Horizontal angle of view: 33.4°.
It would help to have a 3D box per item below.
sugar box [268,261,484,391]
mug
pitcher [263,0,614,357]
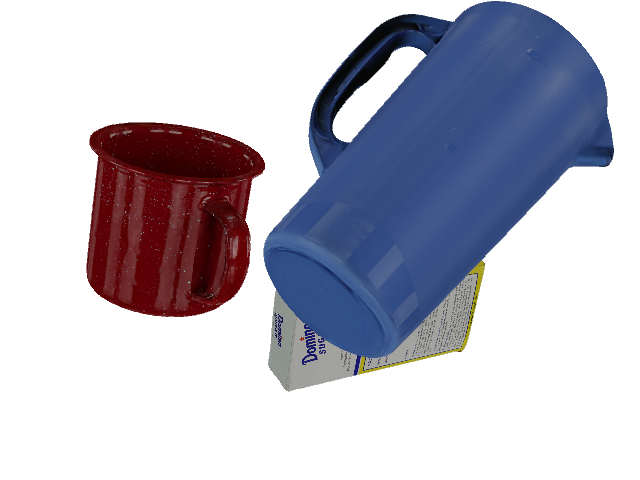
[{"bbox_3d":[0.046,0.061,0.883,0.176,0.093,0.048,-7,32,-25],"label":"sugar box"},{"bbox_3d":[-0.074,-0.006,0.569,0.093,0.081,0.117,-8,28,-40],"label":"mug"},{"bbox_3d":[0.067,-0.046,0.717,0.242,0.145,0.149,-46,30,-25],"label":"pitcher"}]
